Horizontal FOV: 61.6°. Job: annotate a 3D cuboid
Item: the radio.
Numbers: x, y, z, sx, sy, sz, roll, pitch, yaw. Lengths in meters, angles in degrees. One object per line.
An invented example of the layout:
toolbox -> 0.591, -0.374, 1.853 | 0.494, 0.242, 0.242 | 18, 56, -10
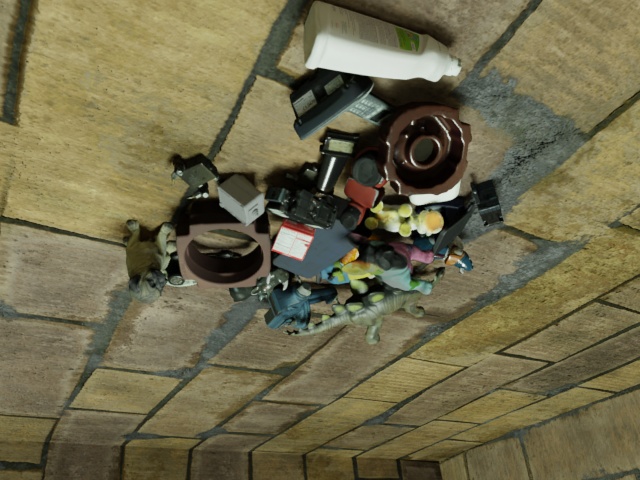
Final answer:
radio -> -0.003, -0.004, 1.242 | 0.131, 0.073, 0.229 | 23, 135, -34

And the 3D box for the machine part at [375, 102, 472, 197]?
machine part -> 0.183, -0.162, 0.961 | 0.179, 0.056, 0.179 | -7, 116, -14

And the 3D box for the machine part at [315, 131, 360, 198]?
machine part -> 0.026, -0.148, 1.051 | 0.084, 0.039, 0.138 | -2, 129, -25

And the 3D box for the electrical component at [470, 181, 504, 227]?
electrical component -> 0.363, -0.089, 1.174 | 0.048, 0.075, 0.119 | -17, 141, 16

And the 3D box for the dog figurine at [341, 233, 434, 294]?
dog figurine -> 0.136, 0.049, 1.199 | 0.219, 0.108, 0.192 | 15, 172, -25

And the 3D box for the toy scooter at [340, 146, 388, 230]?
toy scooter -> 0.100, -0.115, 1.076 | 0.075, 0.135, 0.183 | 29, 126, 15

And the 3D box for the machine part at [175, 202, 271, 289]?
machine part -> -0.210, 0.012, 1.190 | 0.201, 0.087, 0.201 | -2, 135, -6

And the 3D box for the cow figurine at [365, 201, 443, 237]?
cow figurine -> 0.191, -0.042, 1.168 | 0.168, 0.068, 0.098 | 11, -177, 25

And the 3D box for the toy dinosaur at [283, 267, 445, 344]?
toy dinosaur -> 0.132, 0.174, 1.422 | 0.471, 0.105, 0.198 | -27, 135, -8

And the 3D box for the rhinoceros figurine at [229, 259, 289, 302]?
rhinoceros figurine -> -0.157, 0.100, 1.334 | 0.190, 0.112, 0.073 | -23, 141, 36

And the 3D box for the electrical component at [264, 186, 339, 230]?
electrical component -> -0.046, -0.070, 1.104 | 0.134, 0.058, 0.115 | 23, 171, -39

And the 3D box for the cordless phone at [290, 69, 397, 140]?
cordless phone -> 0.050, -0.221, 0.942 | 0.147, 0.089, 0.184 | -30, 157, 30

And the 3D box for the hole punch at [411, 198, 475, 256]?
hole punch -> 0.278, -0.042, 1.231 | 0.116, 0.092, 0.142 | -31, 151, -27

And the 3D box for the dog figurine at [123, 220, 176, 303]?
dog figurine -> -0.385, 0.074, 1.192 | 0.121, 0.191, 0.172 | -2, 147, -6

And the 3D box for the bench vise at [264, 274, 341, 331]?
bench vise -> -0.040, 0.160, 1.441 | 0.240, 0.129, 0.223 | -7, 141, -36

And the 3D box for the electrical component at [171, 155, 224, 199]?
electrical component -> -0.245, -0.123, 1.055 | 0.078, 0.045, 0.102 | -15, 145, 15

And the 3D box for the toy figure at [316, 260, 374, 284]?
toy figure -> 0.075, 0.062, 1.342 | 0.180, 0.082, 0.089 | -9, 147, 7

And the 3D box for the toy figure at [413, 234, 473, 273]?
toy figure -> 0.300, 0.031, 1.300 | 0.155, 0.064, 0.057 | 21, 154, 13

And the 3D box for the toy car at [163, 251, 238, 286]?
toy car -> -0.285, 0.071, 1.303 | 0.202, 0.073, 0.056 | -2, 144, -6

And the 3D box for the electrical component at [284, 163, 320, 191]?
electrical component -> -0.023, -0.130, 1.099 | 0.094, 0.021, 0.063 | 15, 140, -26
